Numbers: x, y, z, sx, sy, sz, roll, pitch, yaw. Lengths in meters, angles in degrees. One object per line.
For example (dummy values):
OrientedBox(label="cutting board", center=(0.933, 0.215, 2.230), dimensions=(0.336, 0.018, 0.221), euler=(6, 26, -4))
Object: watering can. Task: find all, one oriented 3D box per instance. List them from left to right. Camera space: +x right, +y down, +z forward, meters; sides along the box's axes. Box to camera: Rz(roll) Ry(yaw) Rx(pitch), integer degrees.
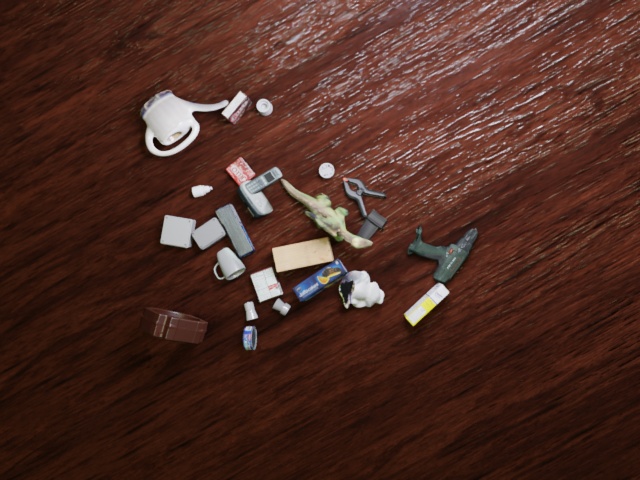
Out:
OrientedBox(label="watering can", center=(-0.529, -0.471, 1.936), dimensions=(0.347, 0.225, 0.104), euler=(-40, -5, 2))

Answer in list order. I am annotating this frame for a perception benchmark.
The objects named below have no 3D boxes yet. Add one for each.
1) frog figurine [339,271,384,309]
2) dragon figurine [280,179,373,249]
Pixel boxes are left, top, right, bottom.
OrientedBox(label="frog figurine", center=(0.155, 0.179, 1.872), dimensions=(0.159, 0.137, 0.123), euler=(0, 8, -31))
OrientedBox(label="dragon figurine", center=(0.006, -0.091, 1.817), dimensions=(0.411, 0.122, 0.243), euler=(34, 6, 2))
